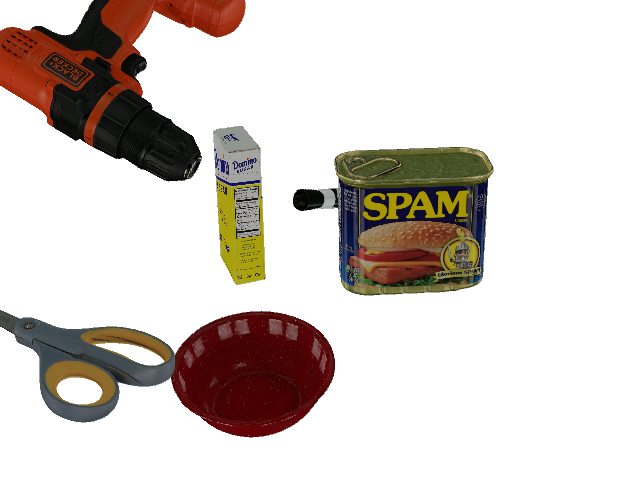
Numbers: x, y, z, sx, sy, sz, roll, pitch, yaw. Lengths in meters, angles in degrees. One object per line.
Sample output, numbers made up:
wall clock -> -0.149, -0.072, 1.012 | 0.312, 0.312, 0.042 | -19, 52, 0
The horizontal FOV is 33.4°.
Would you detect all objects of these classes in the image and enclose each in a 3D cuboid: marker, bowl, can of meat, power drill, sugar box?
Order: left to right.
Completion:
power drill -> -0.137, -0.146, 0.834 | 0.184, 0.187, 0.057 | 32, -35, 5
sugar box -> -0.101, -0.044, 1.322 | 0.048, 0.176, 0.093 | -11, 25, -15
bowl -> -0.065, 0.142, 1.058 | 0.162, 0.055, 0.162 | -2, 37, 2
marker -> 0.018, -0.038, 0.943 | 0.020, 0.020, 0.120 | 0, 4, 40
can of meat -> 0.061, -0.013, 0.711 | 0.102, 0.084, 0.057 | -2, 24, -3

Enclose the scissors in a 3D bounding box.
scissors -> -0.197, 0.073, 0.710 | 0.202, 0.016, 0.096 | 10, 32, 14
